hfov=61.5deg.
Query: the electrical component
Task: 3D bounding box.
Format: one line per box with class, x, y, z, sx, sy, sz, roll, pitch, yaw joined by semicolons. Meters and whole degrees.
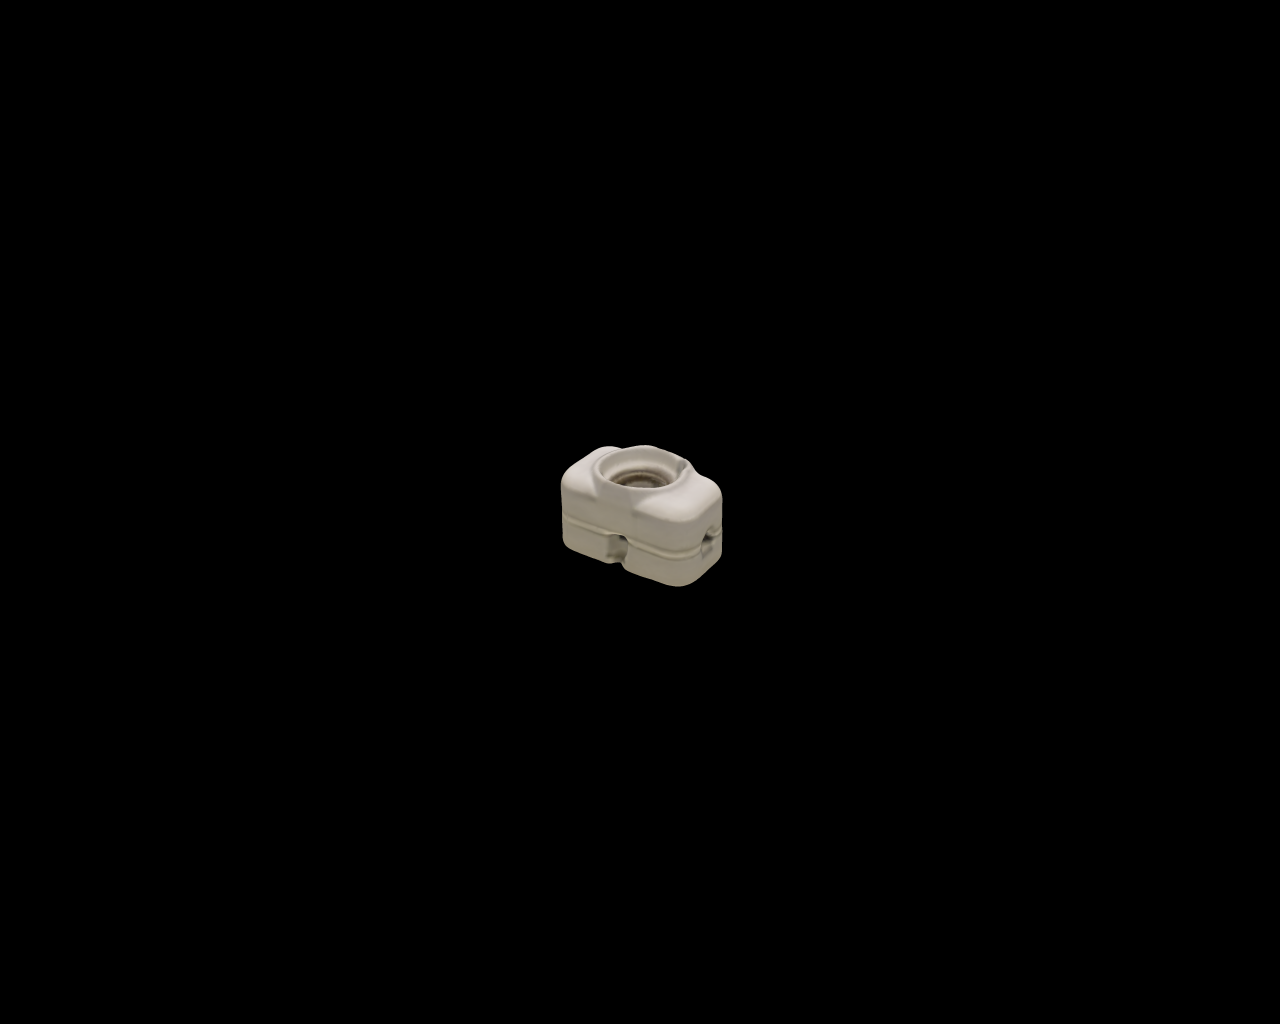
electrical component;0.001;-0.003;0.650;0.095;0.059;0.054;20;36;29
